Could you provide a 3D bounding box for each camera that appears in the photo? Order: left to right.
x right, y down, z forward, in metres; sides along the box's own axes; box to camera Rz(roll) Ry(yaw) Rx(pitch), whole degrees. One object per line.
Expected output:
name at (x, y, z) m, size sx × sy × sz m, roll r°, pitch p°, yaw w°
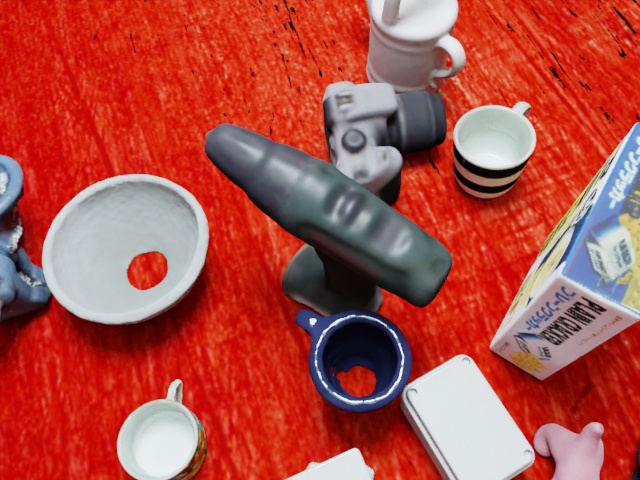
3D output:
camera at (0.076, -0.120, 0.649) m, size 0.137 × 0.101 × 0.143 m, roll -9°, pitch 65°, yaw -3°

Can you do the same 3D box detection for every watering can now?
watering can at (0.101, -0.261, 0.662) m, size 0.172 × 0.194 × 0.101 m, roll 27°, pitch 69°, yaw 13°

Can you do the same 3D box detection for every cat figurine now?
cat figurine at (0.224, 0.217, 0.480) m, size 0.067 × 0.118 × 0.128 m, roll 11°, pitch 66°, yaw 7°

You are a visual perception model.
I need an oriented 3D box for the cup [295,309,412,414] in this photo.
cup at (0.025, 0.115, 0.544) m, size 0.117 × 0.095 × 0.092 m, roll 34°, pitch 71°, yaw 16°

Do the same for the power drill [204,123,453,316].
power drill at (0.005, 0.002, 0.535) m, size 0.229 × 0.208 × 0.076 m, roll 27°, pitch 69°, yaw 13°

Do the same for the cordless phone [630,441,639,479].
cordless phone at (0.347, 0.197, 0.448) m, size 0.147 × 0.185 × 0.094 m, roll 33°, pitch 70°, yaw 16°

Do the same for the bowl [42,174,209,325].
bowl at (-0.195, 0.018, 0.606) m, size 0.167 × 0.075 × 0.167 m, roll 0°, pitch 65°, yaw 1°

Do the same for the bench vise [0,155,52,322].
bench vise at (-0.337, -0.026, 0.550) m, size 0.121 × 0.220 × 0.207 m, roll -37°, pitch 69°, yaw -14°
